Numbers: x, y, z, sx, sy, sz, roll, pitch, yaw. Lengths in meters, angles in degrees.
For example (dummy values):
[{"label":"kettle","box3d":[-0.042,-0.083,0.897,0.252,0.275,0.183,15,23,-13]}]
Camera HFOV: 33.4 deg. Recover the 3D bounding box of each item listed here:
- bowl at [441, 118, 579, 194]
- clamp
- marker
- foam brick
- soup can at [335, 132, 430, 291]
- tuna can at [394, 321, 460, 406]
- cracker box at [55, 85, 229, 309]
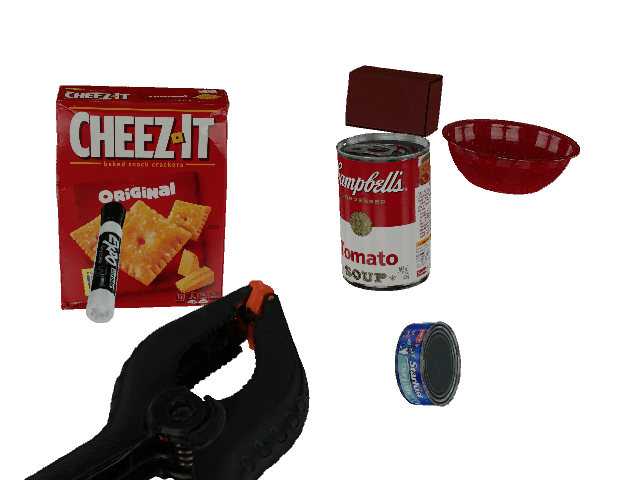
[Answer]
[{"label":"bowl","box3d":[0.220,-0.095,1.258,0.162,0.055,0.162,4,23,-2]},{"label":"clamp","box3d":[-0.045,0.084,0.408,0.120,0.039,0.171,24,49,17]},{"label":"marker","box3d":[-0.153,0.012,0.765,0.020,0.020,0.121,0,39,-5]},{"label":"foam brick","box3d":[0.067,-0.128,0.975,0.078,0.051,0.053,11,18,18]},{"label":"soup can","box3d":[0.047,-0.022,0.785,0.068,0.102,0.068,-2,20,1]},{"label":"tuna can","box3d":[0.110,0.126,1.090,0.034,0.086,0.086,-4,-2,33]},{"label":"cracker box","box3d":[-0.175,-0.040,1.053,0.164,0.214,0.072,0,21,-10]}]
